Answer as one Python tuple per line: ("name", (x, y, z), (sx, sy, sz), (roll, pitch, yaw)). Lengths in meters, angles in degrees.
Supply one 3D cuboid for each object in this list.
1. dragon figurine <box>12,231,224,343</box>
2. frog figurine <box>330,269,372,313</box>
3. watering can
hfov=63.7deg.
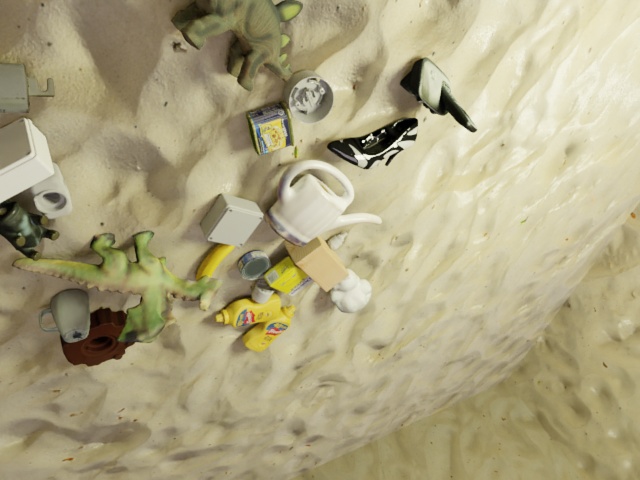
("dragon figurine", (-0.411, 0.111, 1.105), (0.412, 0.247, 0.119), (-8, 141, -33))
("frog figurine", (0.098, 0.158, 1.635), (0.137, 0.125, 0.156), (-6, 151, -3))
("watering can", (0.004, -0.066, 1.311), (0.223, 0.106, 0.343), (-42, 133, 11))
